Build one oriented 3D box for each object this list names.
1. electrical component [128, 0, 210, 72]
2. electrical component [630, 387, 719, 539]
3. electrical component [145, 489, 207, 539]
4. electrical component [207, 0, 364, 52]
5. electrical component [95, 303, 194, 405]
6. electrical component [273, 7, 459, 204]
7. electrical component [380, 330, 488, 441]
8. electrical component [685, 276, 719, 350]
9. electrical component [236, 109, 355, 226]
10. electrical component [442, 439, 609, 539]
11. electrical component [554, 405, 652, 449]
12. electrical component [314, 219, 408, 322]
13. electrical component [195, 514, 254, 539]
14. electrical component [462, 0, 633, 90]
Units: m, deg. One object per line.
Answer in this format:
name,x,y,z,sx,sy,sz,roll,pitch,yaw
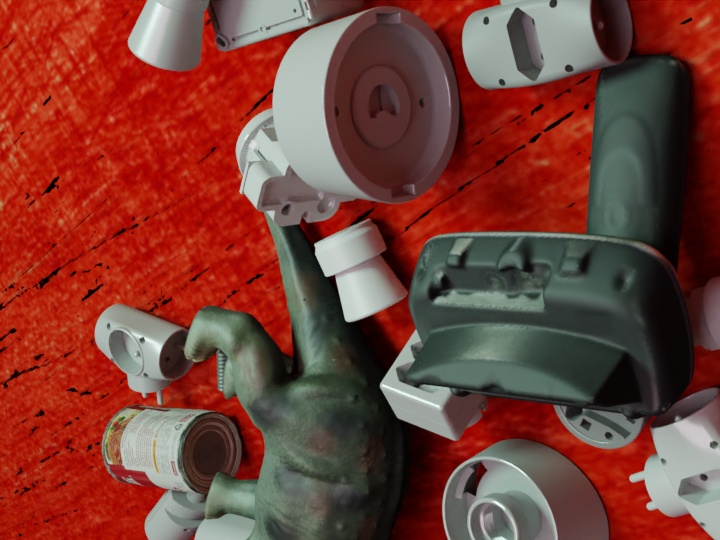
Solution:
electrical component,-0.107,-0.155,0.629,0.044,0.044,0.065,38,126,20
electrical component,0.186,0.114,0.597,0.079,0.043,0.077,-33,88,44
electrical component,-0.153,0.208,0.934,0.043,0.043,0.081,49,134,11
electrical component,-0.042,-0.174,0.637,0.096,0.061,0.061,-5,107,42
electrical component,-0.175,0.074,0.886,0.077,0.044,0.079,17,121,34
electrical component,-0.001,-0.092,0.614,0.060,0.108,0.108,5,114,46
electrical component,0.058,0.075,0.678,0.047,0.065,0.076,17,150,34
electrical component,0.187,0.023,0.553,0.078,0.040,0.040,-18,98,44
electrical component,-0.044,-0.068,0.687,0.057,0.078,0.058,50,136,37
electrical component,0.104,0.159,0.692,0.099,0.064,0.099,9,104,43
electrical component,0.144,0.065,0.606,0.055,0.047,0.055,19,122,33
electrical component,0.000,0.000,0.699,0.045,0.045,0.055,-20,96,44
electrical component,-0.093,0.248,0.901,0.077,0.044,0.079,2,112,40
electrical component,0.091,-0.138,0.553,0.077,0.043,0.079,-4,108,42
